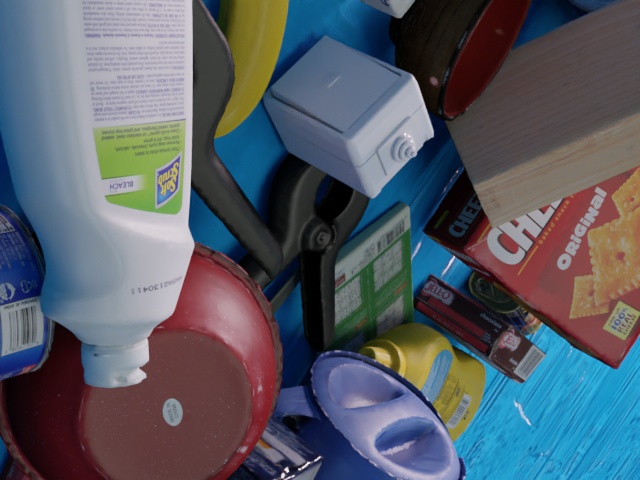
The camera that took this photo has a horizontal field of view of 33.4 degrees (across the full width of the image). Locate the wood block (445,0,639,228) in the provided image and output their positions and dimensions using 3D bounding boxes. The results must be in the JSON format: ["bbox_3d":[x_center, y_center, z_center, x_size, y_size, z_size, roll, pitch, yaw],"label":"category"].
[{"bbox_3d":[0.197,-0.100,0.768,0.206,0.091,0.090,-24,155,9],"label":"wood block"}]

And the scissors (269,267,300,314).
[{"bbox_3d":[-0.050,0.082,0.765,0.201,0.016,0.096,-40,141,-24],"label":"scissors"}]

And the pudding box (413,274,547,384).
[{"bbox_3d":[0.140,0.079,0.939,0.039,0.090,0.113,-54,147,-2],"label":"pudding box"}]

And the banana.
[{"bbox_3d":[-0.046,-0.132,0.575,0.069,0.037,0.198,-16,129,-45],"label":"banana"}]

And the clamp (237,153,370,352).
[{"bbox_3d":[-0.005,0.001,0.728,0.120,0.039,0.171,26,94,-52],"label":"clamp"}]

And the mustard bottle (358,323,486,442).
[{"bbox_3d":[0.076,0.120,0.892,0.096,0.058,0.191,-57,148,-2],"label":"mustard bottle"}]

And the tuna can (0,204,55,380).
[{"bbox_3d":[-0.164,0.027,0.512,0.033,0.086,0.086,-16,129,-42],"label":"tuna can"}]

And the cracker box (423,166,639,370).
[{"bbox_3d":[0.216,-0.012,0.903,0.213,0.072,0.164,36,87,-31],"label":"cracker box"}]

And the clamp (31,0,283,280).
[{"bbox_3d":[-0.100,-0.050,0.560,0.164,0.036,0.210,-16,124,-21],"label":"clamp"}]

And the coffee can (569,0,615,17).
[{"bbox_3d":[0.254,-0.197,0.843,0.103,0.103,0.140,-59,147,2],"label":"coffee can"}]

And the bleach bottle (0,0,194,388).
[{"bbox_3d":[-0.101,-0.057,0.466,0.102,0.068,0.251,-13,107,-50],"label":"bleach bottle"}]

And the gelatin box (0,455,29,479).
[{"bbox_3d":[-0.153,0.137,0.668,0.089,0.030,0.073,9,110,-54],"label":"gelatin box"}]

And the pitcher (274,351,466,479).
[{"bbox_3d":[-0.022,0.206,0.784,0.243,0.149,0.144,-54,172,22],"label":"pitcher"}]

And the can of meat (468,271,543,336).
[{"bbox_3d":[0.193,0.033,0.999,0.102,0.058,0.083,-53,149,-5],"label":"can of meat"}]

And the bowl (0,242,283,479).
[{"bbox_3d":[-0.086,0.081,0.562,0.161,0.055,0.162,-5,105,-22],"label":"bowl"}]

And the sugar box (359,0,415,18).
[{"bbox_3d":[0.031,-0.213,0.597,0.093,0.048,0.176,-54,145,-6],"label":"sugar box"}]
